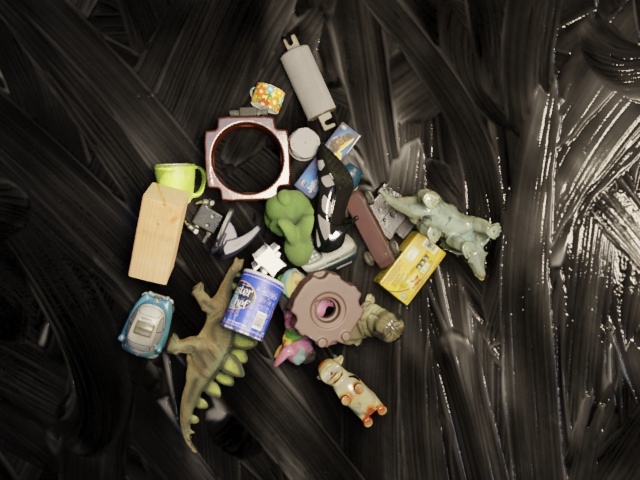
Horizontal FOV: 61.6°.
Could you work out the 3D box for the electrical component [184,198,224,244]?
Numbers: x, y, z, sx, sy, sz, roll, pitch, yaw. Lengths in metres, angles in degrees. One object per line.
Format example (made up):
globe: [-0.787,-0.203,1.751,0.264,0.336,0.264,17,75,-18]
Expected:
electrical component: [-0.281,-0.051,1.311,0.078,0.045,0.102,36,87,-6]

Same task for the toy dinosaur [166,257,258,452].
toy dinosaur: [-0.267,0.266,1.294,0.198,0.105,0.471,23,88,-9]

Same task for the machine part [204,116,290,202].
machine part: [-0.175,-0.193,1.302,0.201,0.087,0.201,-3,94,-8]

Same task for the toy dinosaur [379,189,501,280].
toy dinosaur: [0.288,-0.050,1.307,0.404,0.192,0.131,32,92,-18]

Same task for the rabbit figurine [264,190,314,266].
rabbit figurine: [-0.054,-0.027,1.257,0.121,0.159,0.170,-14,78,-12]

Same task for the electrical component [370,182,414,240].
electrical component: [0.178,-0.066,1.372,0.134,0.058,0.115,38,88,-7]

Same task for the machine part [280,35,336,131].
machine part: [-0.029,-0.384,1.321,0.079,0.079,0.243,-25,96,-7]

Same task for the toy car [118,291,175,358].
toy car: [-0.409,0.208,1.274,0.109,0.103,0.161,21,91,-10]

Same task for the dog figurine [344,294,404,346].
dog figurine: [0.104,0.211,1.304,0.172,0.190,0.121,-32,96,-4]

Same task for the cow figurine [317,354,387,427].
cow figurine: [0.070,0.366,1.350,0.085,0.127,0.194,-45,111,-4]

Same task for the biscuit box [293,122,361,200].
biscuit box: [0.015,-0.194,1.341,0.059,0.063,0.202,37,86,-6]

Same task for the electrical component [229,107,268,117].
electrical component: [-0.172,-0.305,1.308,0.094,0.063,0.021,-3,89,0]

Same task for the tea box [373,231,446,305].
tea box: [0.230,0.070,1.378,0.098,0.068,0.169,40,87,-7]

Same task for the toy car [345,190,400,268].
toy car: [0.122,-0.028,1.315,0.089,0.053,0.202,-28,94,19]

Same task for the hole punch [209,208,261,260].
hole punch: [-0.206,-0.002,1.285,0.092,0.142,0.116,28,77,-13]

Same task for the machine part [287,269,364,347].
machine part: [0.014,0.159,1.248,0.179,0.056,0.179,-1,94,-12]

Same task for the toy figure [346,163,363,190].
toy figure: [0.051,-0.118,1.352,0.064,0.058,0.154,33,92,-2]

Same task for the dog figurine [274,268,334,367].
dog figurine: [-0.065,0.201,1.323,0.191,0.108,0.219,36,89,-9]

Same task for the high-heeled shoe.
high-heeled shoe: [0.011,-0.096,1.289,0.086,0.145,0.249,6,56,-47]

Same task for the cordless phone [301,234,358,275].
cordless phone: [-0.002,-0.004,1.344,0.147,0.088,0.184,-25,76,-7]
